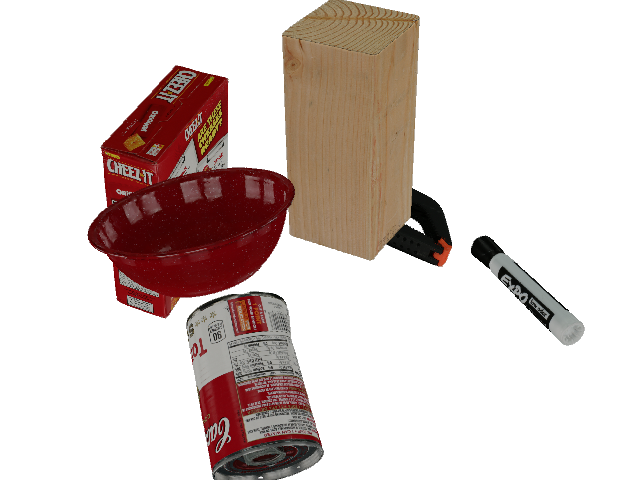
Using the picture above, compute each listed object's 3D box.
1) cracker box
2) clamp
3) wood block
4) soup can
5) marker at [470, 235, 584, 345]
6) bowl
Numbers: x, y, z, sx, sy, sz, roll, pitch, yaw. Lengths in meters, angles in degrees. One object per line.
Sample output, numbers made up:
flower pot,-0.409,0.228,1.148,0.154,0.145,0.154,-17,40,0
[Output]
cracker box,-0.161,-0.052,1.134,0.072,0.214,0.164,16,43,13
clamp,0.071,-0.045,1.260,0.164,0.036,0.210,-16,52,-29
wood block,0.028,-0.098,0.960,0.091,0.206,0.090,18,39,25
soup can,-0.042,0.090,0.658,0.068,0.102,0.068,-11,-27,-6
marker,0.142,0.032,0.750,0.020,0.020,0.121,0,30,-28
bowl,-0.094,-0.001,0.826,0.162,0.055,0.162,-10,24,4
